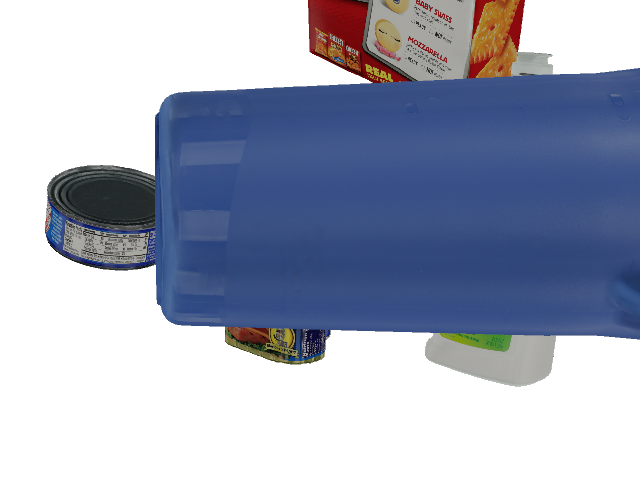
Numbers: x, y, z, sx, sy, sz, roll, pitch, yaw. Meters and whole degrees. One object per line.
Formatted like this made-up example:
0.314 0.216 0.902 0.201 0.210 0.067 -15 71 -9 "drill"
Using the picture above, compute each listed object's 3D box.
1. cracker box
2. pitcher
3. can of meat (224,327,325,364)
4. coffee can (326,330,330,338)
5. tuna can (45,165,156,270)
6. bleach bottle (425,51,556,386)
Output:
0.069 -0.210 0.781 0.164 0.214 0.072 32 52 31 "cracker box"
0.043 -0.022 0.517 0.242 0.145 0.149 0 -6 -8 "pitcher"
-0.040 0.057 0.948 0.102 0.084 0.057 15 19 39 "can of meat"
-0.031 0.057 1.429 0.103 0.140 0.103 4 24 -2 "coffee can"
-0.134 -0.015 0.691 0.086 0.034 0.086 10 27 -5 "tuna can"
0.144 -0.020 0.831 0.103 0.251 0.067 14 16 38 "bleach bottle"
